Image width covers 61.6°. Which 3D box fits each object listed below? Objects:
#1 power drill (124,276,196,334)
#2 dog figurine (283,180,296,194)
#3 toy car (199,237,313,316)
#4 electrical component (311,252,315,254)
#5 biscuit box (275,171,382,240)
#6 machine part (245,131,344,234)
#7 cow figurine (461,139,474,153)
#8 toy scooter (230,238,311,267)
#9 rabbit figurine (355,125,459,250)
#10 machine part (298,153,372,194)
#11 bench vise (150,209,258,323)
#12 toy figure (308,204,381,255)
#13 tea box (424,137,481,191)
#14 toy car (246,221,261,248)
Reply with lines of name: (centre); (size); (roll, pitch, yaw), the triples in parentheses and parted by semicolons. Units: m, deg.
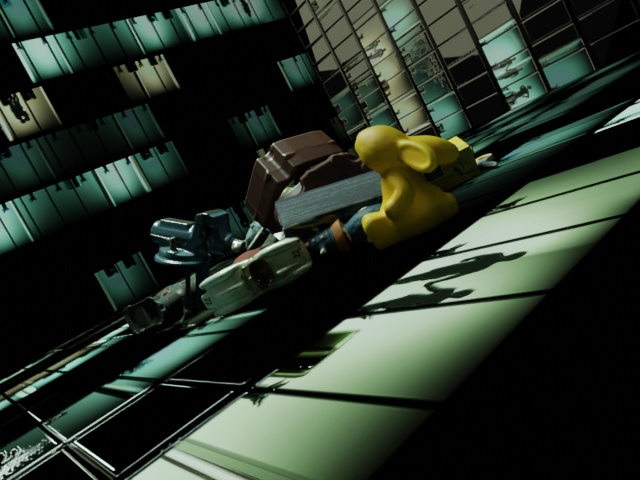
power drill: (-0.405, 0.168, 1.380); (0.232, 0.086, 0.207); (-22, -1, 21)
dog figurine: (-0.060, -0.074, 1.445); (0.172, 0.121, 0.191); (-23, 42, 29)
toy car: (-0.110, 0.062, 0.922); (0.202, 0.073, 0.056); (-27, 6, -1)
electrical component: (-0.004, -0.003, 1.167); (0.102, 0.045, 0.078); (-30, 8, -28)
biscuit box: (0.027, -0.058, 0.952); (0.203, 0.063, 0.059); (-17, -32, -2)
machine part: (-0.050, -0.121, 1.125); (0.201, 0.087, 0.200); (-25, -28, -37)
cow figurine: (0.270, -0.172, 1.270); (0.195, 0.085, 0.127); (-25, 0, 10)
toy scooter: (-0.082, 0.039, 1.031); (0.184, 0.075, 0.135); (-26, 5, -42)
rabbit figurine: (0.116, -0.091, 0.781); (0.122, 0.173, 0.162); (-27, 0, -44)
machine part: (0.040, -0.076, 1.020); (0.179, 0.179, 0.056); (-27, 9, -2)
bench vise: (-0.261, 0.050, 1.157); (0.224, 0.240, 0.129); (6, 14, 7)
toy figure: (0.055, -0.013, 0.911); (0.154, 0.057, 0.064); (-23, 29, 12)
tea box: (0.227, -0.136, 1.096); (0.170, 0.068, 0.098); (-28, 21, 8)
toy car: (-0.144, -0.018, 1.508); (0.162, 0.109, 0.103); (-26, 49, -18)
